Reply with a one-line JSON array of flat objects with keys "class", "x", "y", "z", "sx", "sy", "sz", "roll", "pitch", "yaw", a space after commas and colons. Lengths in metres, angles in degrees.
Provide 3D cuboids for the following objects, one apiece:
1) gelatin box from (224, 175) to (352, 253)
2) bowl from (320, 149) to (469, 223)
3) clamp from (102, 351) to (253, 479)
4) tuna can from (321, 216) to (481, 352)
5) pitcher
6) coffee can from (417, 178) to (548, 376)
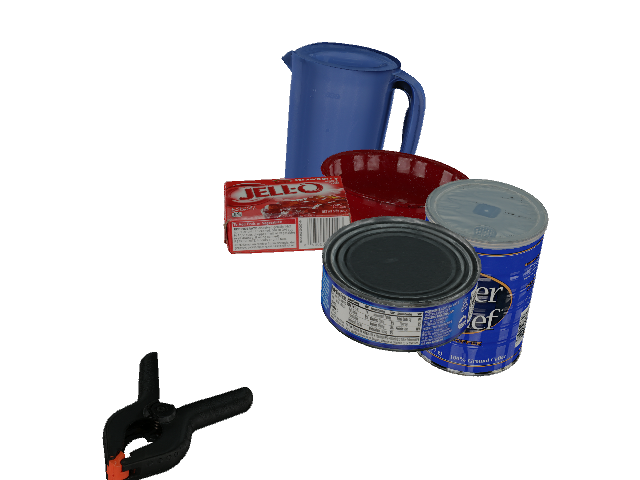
[{"class": "gelatin box", "x": -0.025, "y": -0.020, "z": 0.767, "sx": 0.089, "sy": 0.030, "sz": 0.073, "roll": -3, "pitch": 25, "yaw": -4}, {"class": "bowl", "x": 0.077, "y": -0.043, "z": 1.117, "sx": 0.162, "sy": 0.055, "sz": 0.162, "roll": 6, "pitch": 23, "yaw": -3}, {"class": "clamp", "x": -0.155, "y": 0.163, "z": 0.996, "sx": 0.120, "sy": 0.039, "sz": 0.171, "roll": 18, "pitch": 29, "yaw": 26}, {"class": "tuna can", "x": 0.043, "y": 0.023, "z": 0.581, "sx": 0.086, "sy": 0.034, "sz": 0.086, "roll": 2, "pitch": 32, "yaw": -1}, {"class": "pitcher", "x": 0.027, "y": -0.114, "z": 1.320, "sx": 0.144, "sy": 0.243, "sz": 0.149, "roll": -3, "pitch": 25, "yaw": -22}, {"class": "coffee can", "x": 0.135, "y": 0.032, "z": 0.929, "sx": 0.103, "sy": 0.140, "sz": 0.103, "roll": 2, "pitch": 33, "yaw": -2}]
